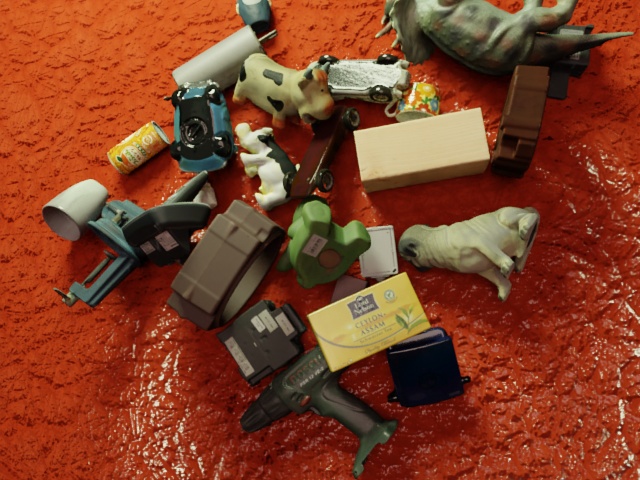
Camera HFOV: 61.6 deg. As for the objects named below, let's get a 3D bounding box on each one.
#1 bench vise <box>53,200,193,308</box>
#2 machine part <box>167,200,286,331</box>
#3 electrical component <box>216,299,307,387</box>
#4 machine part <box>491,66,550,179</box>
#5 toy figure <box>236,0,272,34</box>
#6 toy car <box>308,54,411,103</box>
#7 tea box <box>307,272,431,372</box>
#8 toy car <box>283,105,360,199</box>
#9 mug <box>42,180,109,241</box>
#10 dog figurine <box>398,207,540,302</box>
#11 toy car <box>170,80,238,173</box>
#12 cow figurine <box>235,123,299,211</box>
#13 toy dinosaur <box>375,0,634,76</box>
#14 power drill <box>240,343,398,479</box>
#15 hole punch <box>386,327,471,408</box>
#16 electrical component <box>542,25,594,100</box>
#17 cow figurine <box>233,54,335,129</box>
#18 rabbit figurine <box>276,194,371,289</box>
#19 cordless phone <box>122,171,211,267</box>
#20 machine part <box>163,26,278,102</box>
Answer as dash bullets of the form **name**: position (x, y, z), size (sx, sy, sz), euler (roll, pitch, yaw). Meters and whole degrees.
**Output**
- **bench vise**: position (-0.341, 0.032, 0.942), size (0.224, 0.128, 0.240), euler (32, 69, 19)
- **machine part**: position (-0.144, 0.044, 0.877), size (0.087, 0.201, 0.201), euler (33, 89, 8)
- **electrical component**: position (-0.092, 0.170, 0.926), size (0.134, 0.058, 0.115), euler (-35, 81, 3)
- **machine part**: position (0.314, -0.185, 0.851), size (0.056, 0.179, 0.179), euler (13, 85, 14)
- **toy figure**: position (-0.132, -0.469, 1.019), size (0.064, 0.058, 0.154), euler (-9, 77, -31)
- **toy car**: position (0.063, -0.281, 0.942), size (0.202, 0.056, 0.073), euler (10, 85, 27)
- **tea box**: position (0.074, 0.128, 0.844), size (0.170, 0.068, 0.098), euler (-25, 83, -6)
- **toy car**: position (0.005, -0.148, 0.921), size (0.089, 0.053, 0.202), euler (1, 58, 36)
- **mug**: position (-0.445, -0.054, 0.998), size (0.081, 0.109, 0.107), euler (32, 49, -1)
- **dog figurine**: position (0.242, -0.010, 0.882), size (0.191, 0.121, 0.172), euler (24, 53, 28)
- **toy car**: position (-0.206, -0.199, 0.969), size (0.109, 0.103, 0.161), euler (-5, 92, 10)
- **cow figurine**: position (-0.089, -0.141, 0.961), size (0.098, 0.068, 0.167), euler (-21, 83, 0)
- **toy dinosaur**: position (0.273, -0.342, 0.885), size (0.405, 0.131, 0.192), euler (30, 109, 15)
- **power drill**: position (0.008, 0.289, 0.889), size (0.207, 0.086, 0.232), euler (41, 88, 20)
- **hole punch**: position (0.168, 0.207, 0.864), size (0.142, 0.092, 0.115), euler (-15, 84, 3)
- **electrical component**: position (0.413, -0.304, 0.911), size (0.075, 0.047, 0.119), euler (14, 84, 12)
- **cow figurine**: position (-0.056, -0.261, 0.928), size (0.195, 0.085, 0.127), euler (33, 131, 22)
- **rabbit figurine**: position (-0.002, -0.003, 0.901), size (0.121, 0.170, 0.159), euler (16, 117, -18)
- **cordless phone**: position (-0.215, -0.056, 0.858), size (0.088, 0.147, 0.184), euler (47, 51, -19)
- **machine part**: position (-0.183, -0.320, 0.996), size (0.243, 0.079, 0.079), euler (-30, 79, 5)
